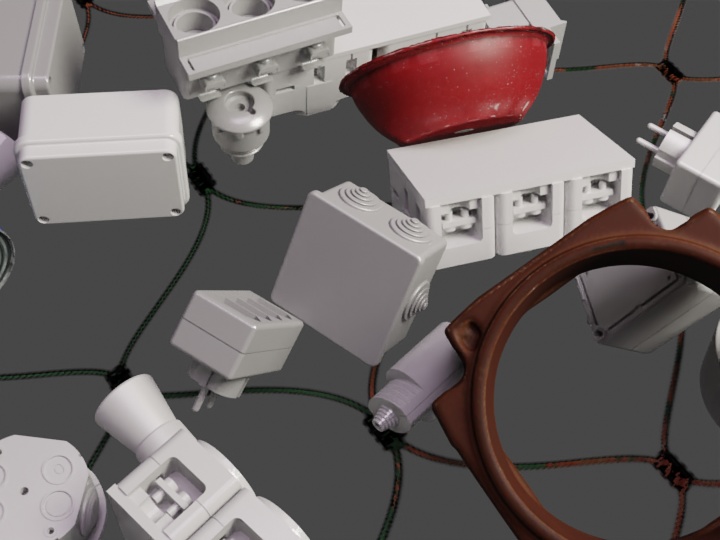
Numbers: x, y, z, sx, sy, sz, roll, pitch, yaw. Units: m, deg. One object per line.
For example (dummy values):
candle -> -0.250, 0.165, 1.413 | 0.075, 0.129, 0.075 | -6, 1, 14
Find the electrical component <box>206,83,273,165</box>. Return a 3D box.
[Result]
electrical component -> -0.088, -0.103, 0.794 | 0.048, 0.062, 0.048 | 2, 56, -3

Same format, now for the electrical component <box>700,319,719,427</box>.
electrical component -> 0.275, 0.072, 0.697 | 0.108, 0.060, 0.108 | 2, 56, -2

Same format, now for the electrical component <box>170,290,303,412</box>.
electrical component -> -0.085, 0.056, 0.685 | 0.047, 0.083, 0.075 | 29, 97, 16

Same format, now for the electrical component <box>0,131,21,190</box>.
electrical component -> -0.275, -0.065, 0.771 | 0.044, 0.044, 0.065 | 26, 64, 14

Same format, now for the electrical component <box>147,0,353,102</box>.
electrical component -> -0.078, -0.169, 0.762 | 0.121, 0.063, 0.078 | -21, 59, -18

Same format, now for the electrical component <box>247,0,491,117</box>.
electrical component -> -0.006, -0.195, 0.862 | 0.186, 0.060, 0.105 | -17, 58, -14

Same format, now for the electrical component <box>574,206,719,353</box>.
electrical component -> 0.193, 0.013, 0.722 | 0.061, 0.096, 0.061 | 13, 49, -33

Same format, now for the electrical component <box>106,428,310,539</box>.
electrical component -> -0.062, 0.167, 0.596 | 0.150, 0.089, 0.062 | 38, 62, 20

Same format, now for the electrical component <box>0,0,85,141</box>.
electrical component -> -0.249, -0.154, 0.810 | 0.057, 0.078, 0.113 | -1, 56, -1

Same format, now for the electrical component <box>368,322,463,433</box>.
electrical component -> 0.039, 0.075, 0.692 | 0.043, 0.043, 0.081 | 40, 62, 21

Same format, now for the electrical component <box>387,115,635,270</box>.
electrical component -> 0.105, -0.054, 0.761 | 0.150, 0.061, 0.089 | -12, 31, -11

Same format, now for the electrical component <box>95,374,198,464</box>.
electrical component -> -0.127, 0.102, 0.666 | 0.044, 0.044, 0.065 | -37, 70, -24

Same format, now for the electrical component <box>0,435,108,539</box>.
electrical component -> -0.192, 0.139, 0.631 | 0.080, 0.051, 0.080 | 2, 56, -2

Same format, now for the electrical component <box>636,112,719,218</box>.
electrical component -> 0.246, -0.086, 0.810 | 0.077, 0.047, 0.065 | 32, 60, 17

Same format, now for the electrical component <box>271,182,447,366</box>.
electrical component -> 0.000, 0.000, 0.709 | 0.100, 0.099, 0.048 | 32, 30, 17

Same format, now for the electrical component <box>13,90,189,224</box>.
electrical component -> -0.181, -0.079, 0.763 | 0.113, 0.078, 0.057 | -4, 54, -6

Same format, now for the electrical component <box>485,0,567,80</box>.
electrical component -> 0.128, -0.194, 0.880 | 0.064, 0.042, 0.081 | -21, 59, -12
